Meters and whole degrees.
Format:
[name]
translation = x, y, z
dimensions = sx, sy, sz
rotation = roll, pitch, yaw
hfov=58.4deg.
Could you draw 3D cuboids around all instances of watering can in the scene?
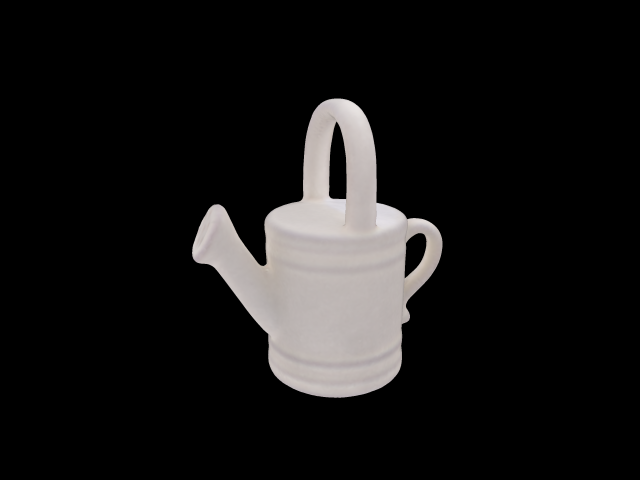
[watering can]
translation = 0.005, 0.002, 0.398
dimensions = 0.173, 0.194, 0.100
rotation = -15, 23, -38
